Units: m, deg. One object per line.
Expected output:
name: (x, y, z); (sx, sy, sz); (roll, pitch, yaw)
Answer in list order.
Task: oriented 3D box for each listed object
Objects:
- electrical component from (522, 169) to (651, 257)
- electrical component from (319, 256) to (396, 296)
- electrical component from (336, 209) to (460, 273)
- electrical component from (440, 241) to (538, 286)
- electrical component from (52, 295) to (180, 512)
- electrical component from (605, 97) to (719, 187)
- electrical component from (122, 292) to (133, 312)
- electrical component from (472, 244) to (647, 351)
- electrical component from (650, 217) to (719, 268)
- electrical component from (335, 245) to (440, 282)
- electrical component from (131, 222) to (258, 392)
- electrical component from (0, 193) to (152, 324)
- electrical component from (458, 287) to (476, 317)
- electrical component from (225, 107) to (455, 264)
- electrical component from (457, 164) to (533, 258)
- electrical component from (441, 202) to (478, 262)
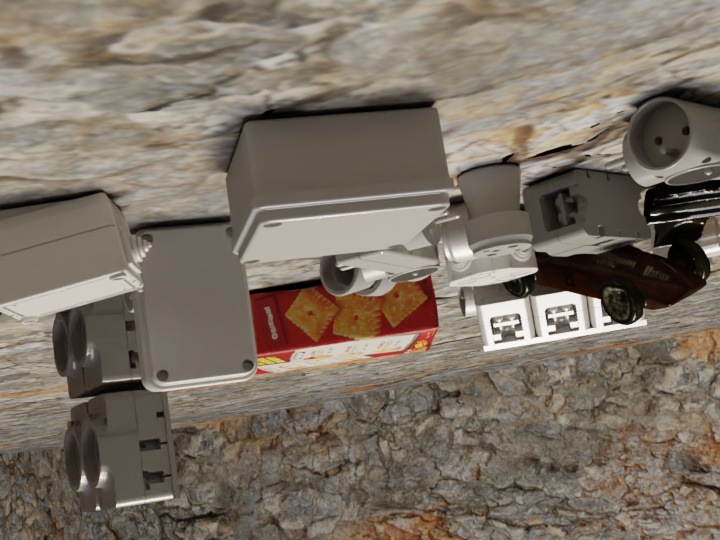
electrical component: (0.168, -0.041, 0.809); (0.089, 0.050, 0.056); (1, 166, -44)
electrical component: (0.000, 0.000, 0.909); (0.045, 0.045, 0.055); (-17, 167, 40)
electrical component: (0.033, -0.031, 0.756); (0.076, 0.047, 0.083); (-14, 169, 28)
electrical component: (0.105, -0.018, 0.883); (0.080, 0.051, 0.080); (-9, 170, -2)
electrical component: (-0.209, 0.104, 0.901); (0.060, 0.186, 0.105); (-3, 168, -31)
electrical component: (0.189, -0.074, 0.661); (0.077, 0.044, 0.079); (1, 166, -43)
electrical component: (-0.149, 0.012, 0.845); (0.077, 0.044, 0.079); (-4, 169, -27)
electrical component: (0.182, 0.014, 1.007); (0.150, 0.061, 0.089); (-10, -147, 8)
electrical component: (0.325, -0.029, 1.027); (0.076, 0.047, 0.083); (-14, 169, 27)
electrical component: (0.020, -0.012, 0.849); (0.079, 0.044, 0.077); (-15, 169, 6)
electrical component: (-0.119, 0.027, 0.760); (0.078, 0.113, 0.057); (-6, 172, -19)
electrical component: (-0.178, -0.012, 0.662); (0.096, 0.061, 0.061); (-16, 170, -3)
electrical component: (0.152, 0.025, 1.188); (0.081, 0.043, 0.043); (-8, 170, -4)
electrical component: (-0.016, -0.046, 0.605); (0.109, 0.056, 0.109); (-6, 170, -14)
electrical component: (0.093, -0.040, 0.736); (0.045, 0.055, 0.045); (-9, 170, -2)
electrical component: (0.091, -0.031, 0.813); (0.055, 0.045, 0.045); (-11, 170, 13)
